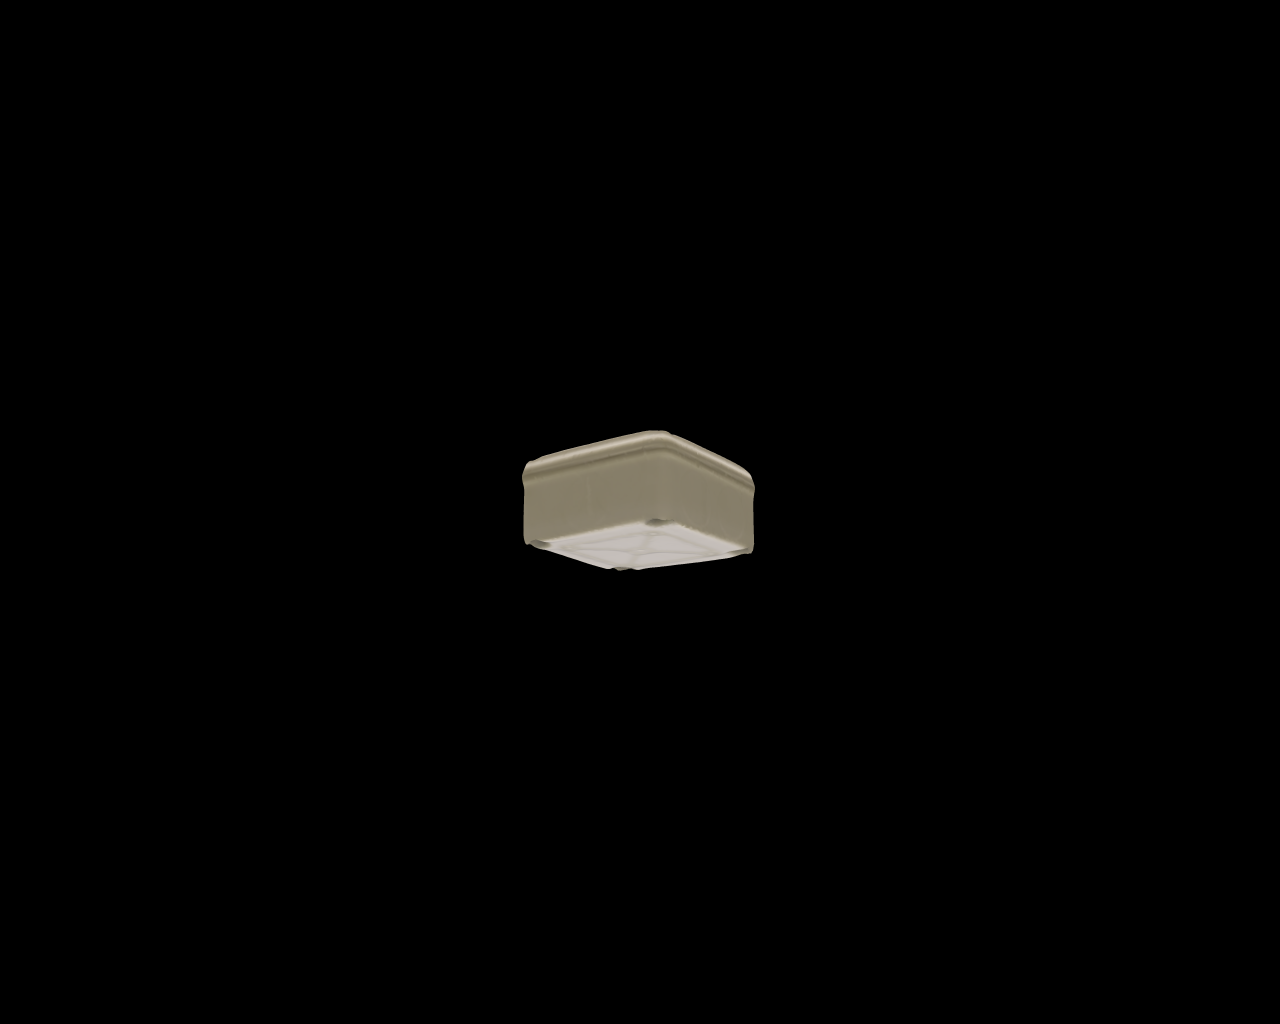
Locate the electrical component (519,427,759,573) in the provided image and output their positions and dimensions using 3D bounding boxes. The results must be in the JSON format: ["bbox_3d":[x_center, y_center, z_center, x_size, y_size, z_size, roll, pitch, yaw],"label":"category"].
[{"bbox_3d":[0.001,-0.003,0.650,0.108,0.056,0.108,-10,-18,33],"label":"electrical component"}]
